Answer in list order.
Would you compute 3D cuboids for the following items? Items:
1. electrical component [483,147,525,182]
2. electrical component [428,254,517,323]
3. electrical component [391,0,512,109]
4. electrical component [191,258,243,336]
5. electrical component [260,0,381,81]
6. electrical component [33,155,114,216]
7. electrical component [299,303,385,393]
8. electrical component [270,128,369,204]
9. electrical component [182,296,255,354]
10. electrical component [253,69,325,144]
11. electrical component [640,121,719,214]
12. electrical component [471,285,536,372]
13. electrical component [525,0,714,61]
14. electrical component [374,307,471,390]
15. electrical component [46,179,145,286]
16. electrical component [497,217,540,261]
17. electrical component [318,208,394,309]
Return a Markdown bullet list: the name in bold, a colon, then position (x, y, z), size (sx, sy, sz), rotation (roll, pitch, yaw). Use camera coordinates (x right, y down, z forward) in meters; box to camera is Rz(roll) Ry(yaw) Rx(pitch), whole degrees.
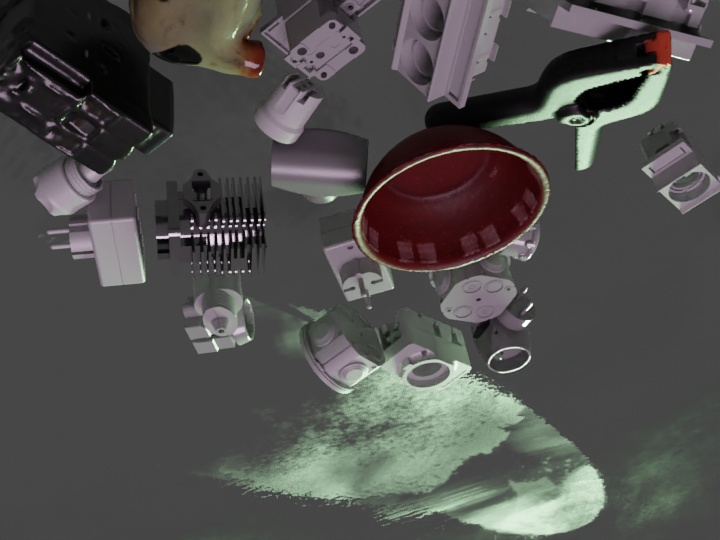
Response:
- **electrical component**: position (0.118, -0.075, 0.935), size (0.066, 0.048, 0.055), rotation (5, 131, -19)
- **electrical component**: position (0.108, 0.009, 1.029), size (0.080, 0.051, 0.080), rotation (-7, 141, -6)
- **electrical component**: position (0.069, -0.188, 0.764), size (0.063, 0.078, 0.121), rotation (-27, 149, -29)
- **electrical component**: position (-0.127, 0.023, 0.964), size (0.043, 0.081, 0.043), rotation (-7, 141, -6)
- **electrical component**: position (-0.026, -0.174, 0.765), size (0.081, 0.063, 0.042), rotation (-34, 137, 25)
- **electrical component**: position (-0.225, -0.073, 0.855), size (0.062, 0.043, 0.043), rotation (-28, 138, 18)
- **electrical component**: position (-0.018, 0.077, 1.059), size (0.051, 0.080, 0.080), rotation (-37, 135, 20)
- **electrical component**: position (-0.033, -0.080, 0.890), size (0.077, 0.043, 0.079), rotation (4, 157, 0)
- **electrical component**: position (-0.132, 0.050, 1.025), size (0.055, 0.048, 0.066), rotation (-7, 141, 7)
- **electrical component**: position (-0.054, -0.127, 0.834), size (0.040, 0.040, 0.046), rotation (19, 126, -32)
- **electrical component**: position (0.278, -0.092, 0.938), size (0.042, 0.063, 0.081), rotation (-36, 135, 25)
- **electrical component**: position (0.148, 0.048, 1.065), size (0.043, 0.077, 0.079), rotation (10, 136, -24)
- **electrical component**: position (0.192, -0.201, 0.784), size (0.121, 0.078, 0.063), rotation (8, 115, -22)
- **electrical component**: position (0.065, 0.085, 1.107), size (0.089, 0.055, 0.050), rotation (24, 129, -35)
- **electrical component**: position (-0.224, -0.029, 0.905), size (0.076, 0.047, 0.083), rotation (-5, 141, -8)
- **electrical component**: position (0.131, -0.035, 0.988), size (0.062, 0.048, 0.048), rotation (9, 137, -13)
- **electrical component**: position (0.000, 0.000, 0.972), size (0.047, 0.075, 0.083), rotation (-16, 141, 6)
